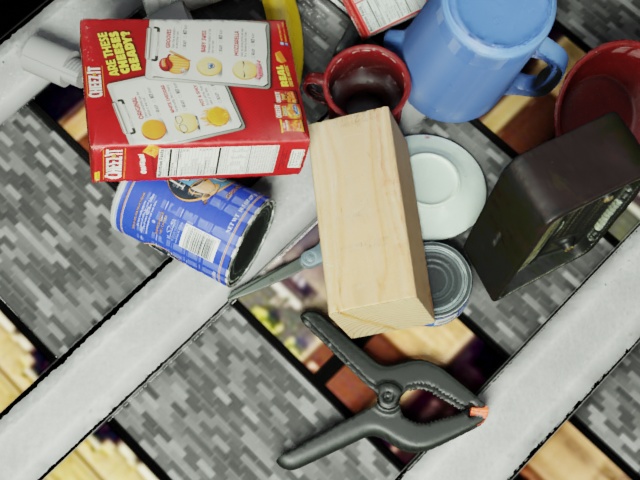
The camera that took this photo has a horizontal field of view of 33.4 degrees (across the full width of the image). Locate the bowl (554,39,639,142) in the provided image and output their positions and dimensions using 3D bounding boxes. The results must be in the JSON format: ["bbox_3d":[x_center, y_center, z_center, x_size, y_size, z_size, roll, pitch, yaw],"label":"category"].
[{"bbox_3d":[0.311,-0.132,1.140,0.162,0.055,0.162,-2,99,-15],"label":"bowl"}]

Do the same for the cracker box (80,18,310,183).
[{"bbox_3d":[-0.129,-0.142,1.079,0.213,0.072,0.164,-3,58,-13],"label":"cracker box"}]

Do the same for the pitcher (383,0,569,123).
[{"bbox_3d":[0.166,-0.204,1.083,0.149,0.243,0.145,-25,87,-5],"label":"pitcher"}]

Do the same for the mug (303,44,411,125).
[{"bbox_3d":[0.038,-0.154,1.157,0.117,0.081,0.093,12,72,5],"label":"mug"}]

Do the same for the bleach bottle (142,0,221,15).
[{"bbox_3d":[-0.089,-0.328,1.229,0.250,0.068,0.102,-16,74,-7],"label":"bleach bottle"}]

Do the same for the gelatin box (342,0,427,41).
[{"bbox_3d":[0.071,-0.274,1.190,0.089,0.030,0.073,-28,92,-11],"label":"gelatin box"}]

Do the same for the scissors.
[{"bbox_3d":[-0.007,0.001,1.141,0.201,0.016,0.096,-11,70,-3],"label":"scissors"}]

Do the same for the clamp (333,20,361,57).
[{"bbox_3d":[0.050,-0.299,1.226,0.171,0.039,0.120,-38,88,-13],"label":"clamp"}]

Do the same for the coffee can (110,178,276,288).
[{"bbox_3d":[-0.131,-0.026,1.106,0.140,0.103,0.102,26,74,9],"label":"coffee can"}]

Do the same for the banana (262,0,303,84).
[{"bbox_3d":[-0.048,-0.216,1.188,0.037,0.069,0.198,-7,74,44],"label":"banana"}]

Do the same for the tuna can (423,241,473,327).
[{"bbox_3d":[0.116,0.046,1.114,0.086,0.034,0.086,0,71,1],"label":"tuna can"}]

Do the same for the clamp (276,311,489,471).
[{"bbox_3d":[0.064,0.153,1.079,0.210,0.036,0.164,1,69,2],"label":"clamp"}]

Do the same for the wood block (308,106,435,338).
[{"bbox_3d":[0.050,-0.017,1.077,0.090,0.090,0.206,-12,67,13],"label":"wood block"}]
